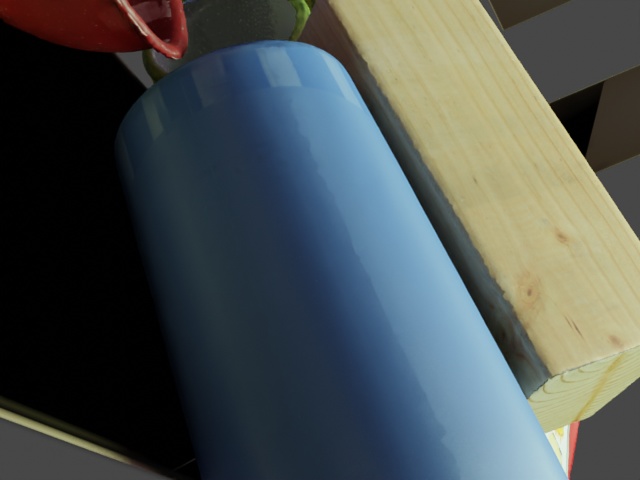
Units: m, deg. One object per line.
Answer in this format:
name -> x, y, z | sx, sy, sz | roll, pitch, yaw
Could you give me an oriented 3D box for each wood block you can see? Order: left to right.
wood block -> 0.065, -0.015, 0.498 | 0.206, 0.090, 0.091 | 62, -34, 24

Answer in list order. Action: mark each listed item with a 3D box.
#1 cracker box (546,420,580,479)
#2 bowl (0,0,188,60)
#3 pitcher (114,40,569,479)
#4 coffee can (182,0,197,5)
cracker box -> 0.090, 0.080, 0.641 | 0.164, 0.072, 0.213 | 65, 25, -10
bowl -> -0.109, -0.133, 0.401 | 0.162, 0.055, 0.162 | -23, 90, -82
pitcher -> 0.004, 0.050, 0.425 | 0.144, 0.149, 0.243 | -2, 59, -39
coffee can -> -0.051, -0.178, 0.540 | 0.140, 0.103, 0.103 | -35, 104, -52
